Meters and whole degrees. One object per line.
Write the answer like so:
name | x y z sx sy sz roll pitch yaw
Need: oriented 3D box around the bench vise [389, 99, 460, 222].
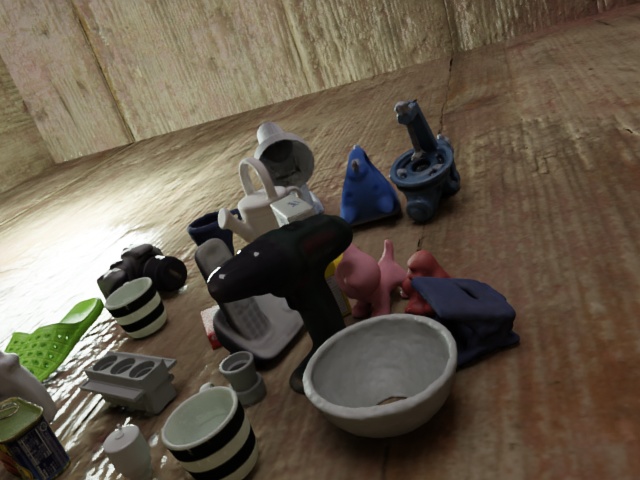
bench vise | 0.187 -0.169 1.077 0.121 0.220 0.207 -11 23 17

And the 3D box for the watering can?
watering can | -0.111 -0.063 1.099 0.100 0.194 0.173 -2 28 35

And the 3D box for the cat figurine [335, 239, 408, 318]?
cat figurine | 0.070 0.048 0.802 0.067 0.118 0.128 6 33 45

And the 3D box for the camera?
camera | -0.335 0.064 1.102 0.136 0.101 0.143 1 29 39

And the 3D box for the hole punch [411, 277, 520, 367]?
hole punch | 0.171 0.080 0.684 0.101 0.091 0.108 -21 23 -7

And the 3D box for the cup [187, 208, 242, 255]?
cup | -0.200 -0.006 1.166 0.118 0.095 0.091 -28 24 -21

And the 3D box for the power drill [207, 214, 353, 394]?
power drill | -0.022 0.076 0.689 0.075 0.209 0.230 -2 28 35

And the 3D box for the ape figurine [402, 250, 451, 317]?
ape figurine | 0.141 0.056 0.763 0.076 0.092 0.077 -17 23 4

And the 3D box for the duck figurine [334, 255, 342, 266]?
duck figurine | 0.009 0.004 0.994 0.077 0.086 0.105 -5 26 30

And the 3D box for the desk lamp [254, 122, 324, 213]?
desk lamp | -0.074 -0.141 1.223 0.118 0.214 0.203 -21 23 -5

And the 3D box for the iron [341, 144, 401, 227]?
iron | 0.087 -0.127 1.161 0.118 0.142 0.258 -15 23 10

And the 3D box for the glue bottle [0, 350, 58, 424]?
glue bottle | -0.439 0.191 0.794 0.078 0.173 0.037 -18 23 1

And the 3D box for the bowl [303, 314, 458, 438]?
bowl | 0.070 0.155 0.612 0.167 0.075 0.167 -16 23 7

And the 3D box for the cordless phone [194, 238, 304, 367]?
cordless phone | -0.095 0.066 0.799 0.093 0.185 0.148 -4 27 31
